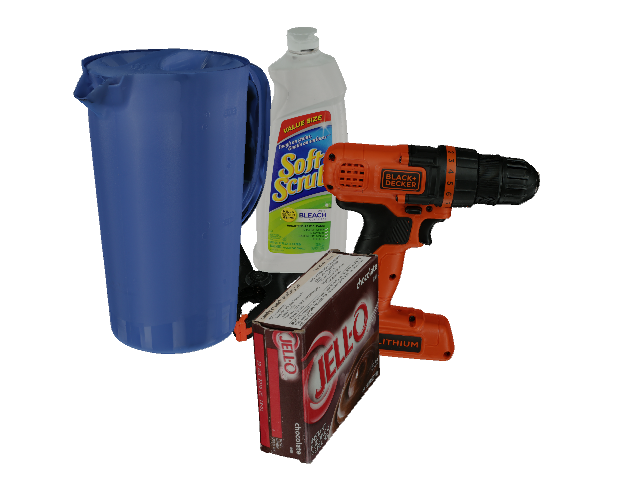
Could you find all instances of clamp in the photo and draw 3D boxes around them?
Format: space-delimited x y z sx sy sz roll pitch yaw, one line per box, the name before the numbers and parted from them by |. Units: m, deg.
clamp | -0.060 0.050 1.241 0.120 0.039 0.171 -4 40 8

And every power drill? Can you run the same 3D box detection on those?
power drill | 0.089 0.008 0.928 0.184 0.188 0.057 5 16 2

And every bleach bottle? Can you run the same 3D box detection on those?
bleach bottle | -0.023 -0.091 1.088 0.102 0.251 0.068 0 26 4

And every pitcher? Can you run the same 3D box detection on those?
pitcher | -0.117 -0.037 0.891 0.149 0.243 0.145 0 19 -2

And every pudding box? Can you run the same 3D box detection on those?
pudding box | 0.000 0.067 0.655 0.039 0.090 0.113 9 26 21
